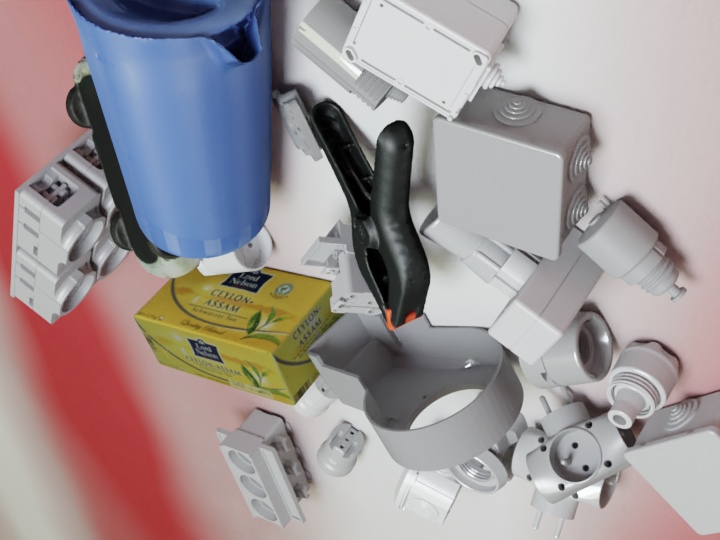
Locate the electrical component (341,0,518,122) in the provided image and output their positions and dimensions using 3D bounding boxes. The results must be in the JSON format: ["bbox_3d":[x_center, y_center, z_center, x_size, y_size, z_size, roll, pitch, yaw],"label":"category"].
[{"bbox_3d":[0.049,-0.142,0.645,0.096,0.061,0.061,31,145,0],"label":"electrical component"}]

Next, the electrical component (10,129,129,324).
[{"bbox_3d":[-0.267,-0.036,1.013,0.060,0.105,0.186,37,145,5],"label":"electrical component"}]

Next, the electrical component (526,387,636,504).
[{"bbox_3d":[0.165,0.128,0.831,0.077,0.044,0.079,-32,65,20],"label":"electrical component"}]

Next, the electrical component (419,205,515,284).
[{"bbox_3d":[0.080,-0.022,0.761,0.065,0.044,0.044,41,146,-9],"label":"electrical component"}]

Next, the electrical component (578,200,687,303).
[{"bbox_3d":[0.175,-0.009,0.685,0.078,0.040,0.040,42,145,-2],"label":"electrical component"}]

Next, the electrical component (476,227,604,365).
[{"bbox_3d":[0.113,0.005,0.721,0.076,0.083,0.047,37,145,5],"label":"electrical component"}]

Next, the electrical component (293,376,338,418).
[{"bbox_3d":[-0.040,0.115,1.026,0.040,0.040,0.046,44,139,-5],"label":"electrical component"}]

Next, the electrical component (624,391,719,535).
[{"bbox_3d":[0.254,0.136,0.764,0.099,0.048,0.100,46,145,-8],"label":"electrical component"}]

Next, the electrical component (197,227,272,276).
[{"bbox_3d":[-0.120,-0.018,0.949,0.081,0.043,0.043,-5,125,47],"label":"electrical component"}]

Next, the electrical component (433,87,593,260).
[{"bbox_3d":[0.098,-0.065,0.689,0.100,0.048,0.099,21,141,26],"label":"electrical component"}]

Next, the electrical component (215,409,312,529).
[{"bbox_3d":[-0.100,0.215,1.171,0.079,0.063,0.121,13,137,33],"label":"electrical component"}]

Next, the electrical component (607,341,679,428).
[{"bbox_3d":[0.193,0.083,0.750,0.043,0.062,0.043,25,143,21],"label":"electrical component"}]

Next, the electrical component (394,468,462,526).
[{"bbox_3d":[0.067,0.186,0.969,0.051,0.080,0.080,26,143,11],"label":"electrical component"}]

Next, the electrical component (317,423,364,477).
[{"bbox_3d":[-0.019,0.180,1.079,0.040,0.040,0.046,35,139,8],"label":"electrical component"}]

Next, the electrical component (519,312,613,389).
[{"bbox_3d":[0.149,0.057,0.772,0.047,0.055,0.055,-10,122,44],"label":"electrical component"}]

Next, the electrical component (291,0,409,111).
[{"bbox_3d":[0.000,-0.139,0.704,0.081,0.043,0.043,40,145,1],"label":"electrical component"}]

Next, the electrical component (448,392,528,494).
[{"bbox_3d":[0.107,0.151,0.911,0.058,0.057,0.078,8,134,38],"label":"electrical component"}]

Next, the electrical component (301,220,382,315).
[{"bbox_3d":[0.000,0.000,0.828,0.081,0.063,0.042,4,152,-22],"label":"electrical component"}]

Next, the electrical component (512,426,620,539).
[{"bbox_3d":[0.162,0.178,0.876,0.077,0.079,0.044,17,180,30],"label":"electrical component"}]
